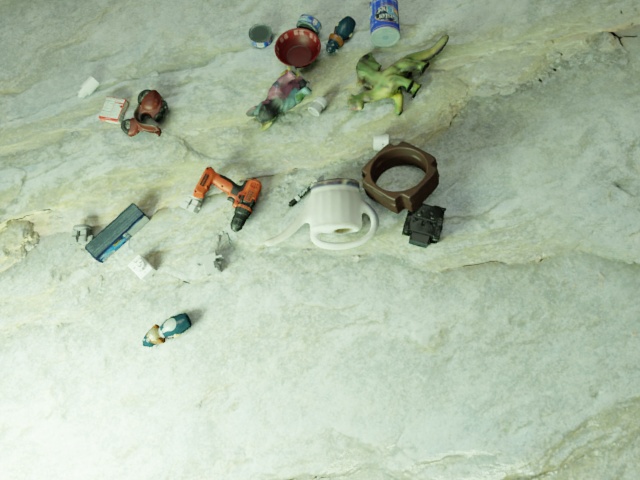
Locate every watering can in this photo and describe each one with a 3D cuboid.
[{"bbox_3d":[0.005,-0.079,1.566,0.347,0.228,0.102,-2,-19,2],"label":"watering can"}]

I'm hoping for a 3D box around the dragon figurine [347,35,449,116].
[{"bbox_3d":[0.232,-0.570,1.727,0.244,0.415,0.120,30,-16,20],"label":"dragon figurine"}]
